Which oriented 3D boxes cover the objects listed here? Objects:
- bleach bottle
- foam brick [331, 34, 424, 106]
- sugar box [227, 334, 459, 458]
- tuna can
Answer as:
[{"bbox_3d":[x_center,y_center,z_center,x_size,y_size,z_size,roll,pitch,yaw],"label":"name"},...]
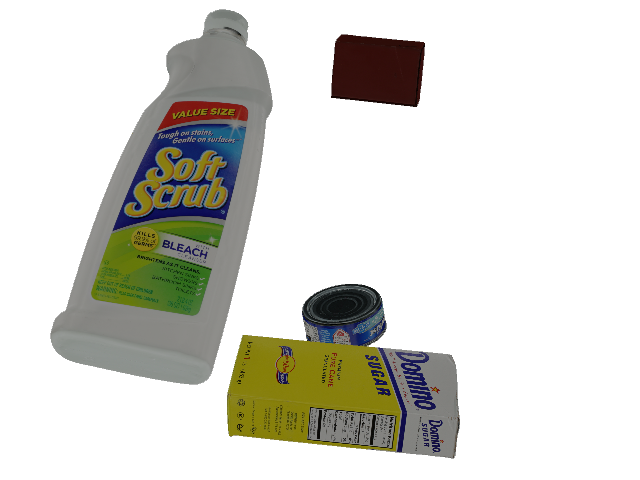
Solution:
[{"bbox_3d":[-0.092,-0.040,0.688,0.102,0.250,0.068,12,-23,-5],"label":"bleach bottle"},{"bbox_3d":[0.051,-0.151,0.943,0.078,0.051,0.053,7,18,7],"label":"foam brick"},{"bbox_3d":[0.019,0.120,0.840,0.176,0.048,0.093,3,26,3],"label":"sugar box"},{"bbox_3d":[0.024,0.079,1.109,0.086,0.034,0.086,-9,25,4],"label":"tuna can"}]
